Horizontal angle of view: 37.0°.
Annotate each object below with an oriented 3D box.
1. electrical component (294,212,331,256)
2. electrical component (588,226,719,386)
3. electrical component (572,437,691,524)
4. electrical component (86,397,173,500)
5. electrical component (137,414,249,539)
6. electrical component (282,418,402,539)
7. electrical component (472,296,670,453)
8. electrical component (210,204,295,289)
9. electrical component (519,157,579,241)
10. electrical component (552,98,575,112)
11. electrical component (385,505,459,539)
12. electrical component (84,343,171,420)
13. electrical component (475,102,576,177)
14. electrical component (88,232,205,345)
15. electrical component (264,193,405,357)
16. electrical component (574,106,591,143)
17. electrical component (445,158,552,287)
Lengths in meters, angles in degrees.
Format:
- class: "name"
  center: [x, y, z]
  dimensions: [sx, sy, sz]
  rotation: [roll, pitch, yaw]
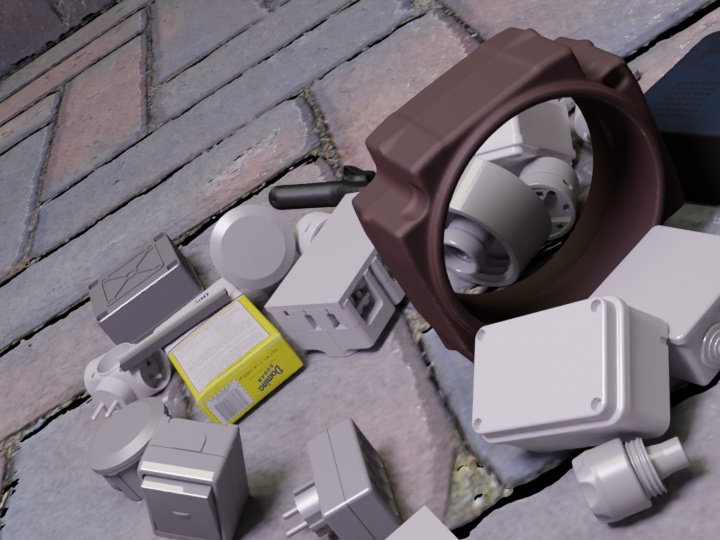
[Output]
- class: "electrical component"
  center: [-0.033, -0.028, 1.029]
  dimensions: [0.055, 0.055, 0.047]
  rotation: [-42, 26, -13]
- class: "electrical component"
  center: [0.208, 0.022, 0.700]
  dimensions: [0.100, 0.048, 0.100]
  rotation: [-45, 30, -18]
- class: "electrical component"
  center: [0.157, 0.116, 0.617]
  dimensions: [0.062, 0.043, 0.043]
  rotation: [-26, 29, 13]
- class: "electrical component"
  center: [-0.189, 0.152, 0.920]
  dimensions: [0.080, 0.051, 0.080]
  rotation: [-26, 29, 16]
- class: "electrical component"
  center: [-0.122, 0.163, 0.795]
  dimensions: [0.062, 0.096, 0.061]
  rotation: [7, 41, 11]
- class: "electrical component"
  center: [-0.020, 0.157, 0.737]
  dimensions: [0.076, 0.047, 0.083]
  rotation: [-32, 28, 6]
- class: "electrical component"
  center: [0.127, 0.066, 0.662]
  dimensions: [0.113, 0.057, 0.078]
  rotation: [-20, 59, 48]
- class: "electrical component"
  center: [-0.104, -0.023, 1.030]
  dimensions: [0.080, 0.080, 0.051]
  rotation: [-37, 10, -5]
- class: "electrical component"
  center: [0.152, -0.060, 0.882]
  dimensions: [0.055, 0.055, 0.047]
  rotation: [-17, 29, 30]
- class: "electrical component"
  center: [0.168, -0.178, 1.045]
  dimensions: [0.059, 0.053, 0.095]
  rotation: [-43, 29, -16]
- class: "electrical component"
  center: [0.050, 0.218, 0.554]
  dimensions: [0.105, 0.060, 0.186]
  rotation: [-39, 28, -9]
- class: "electrical component"
  center: [-0.232, 0.113, 1.034]
  dimensions: [0.077, 0.044, 0.079]
  rotation: [-14, 35, 33]
- class: "electrical component"
  center: [0.115, -0.112, 0.939]
  dimensions: [0.109, 0.056, 0.109]
  rotation: [-12, -9, 36]
- class: "electrical component"
  center: [-0.230, 0.024, 1.155]
  dimensions: [0.109, 0.056, 0.108]
  rotation: [-36, 28, -3]
- class: "electrical component"
  center: [0.000, 0.000, 0.942]
  dimensions: [0.089, 0.061, 0.150]
  rotation: [-5, 40, 43]
- class: "electrical component"
  center: [0.214, -0.146, 0.962]
  dimensions: [0.040, 0.040, 0.078]
  rotation: [-19, 32, 27]
- class: "electrical component"
  center: [0.090, -0.031, 0.852]
  dimensions: [0.108, 0.108, 0.060]
  rotation: [3, 52, 49]
